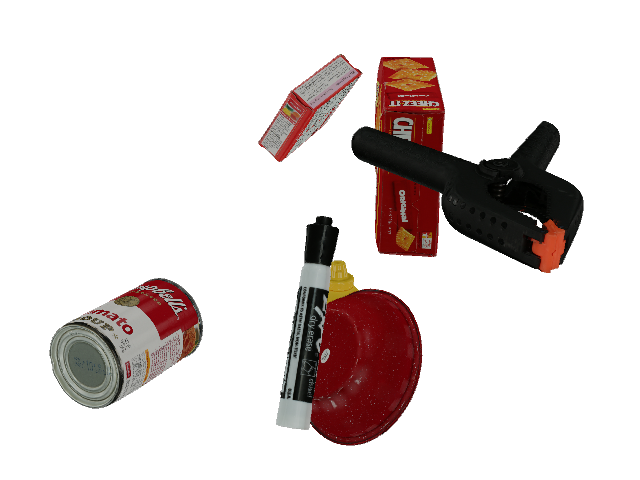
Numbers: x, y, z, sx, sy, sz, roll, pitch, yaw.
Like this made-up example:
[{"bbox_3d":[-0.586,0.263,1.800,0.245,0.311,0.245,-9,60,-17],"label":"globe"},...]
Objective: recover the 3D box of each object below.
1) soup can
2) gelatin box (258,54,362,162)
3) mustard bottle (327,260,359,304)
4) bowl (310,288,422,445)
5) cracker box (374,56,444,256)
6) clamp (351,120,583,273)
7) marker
[{"bbox_3d":[-0.145,0.076,0.802,0.069,0.068,0.102,0,16,30],"label":"soup can"},{"bbox_3d":[-0.010,-0.120,0.960,0.089,0.030,0.073,-45,-4,-44],"label":"gelatin box"},{"bbox_3d":[0.024,0.119,1.430,0.096,0.192,0.058,-2,18,-6],"label":"mustard bottle"},{"bbox_3d":[0.021,0.119,1.059,0.162,0.162,0.055,0,-17,45],"label":"bowl"},{"bbox_3d":[0.096,-0.100,1.193,0.072,0.164,0.213,1,24,3],"label":"cracker box"},{"bbox_3d":[0.112,-0.039,0.742,0.164,0.036,0.210,-1,27,-5],"label":"clamp"},{"bbox_3d":[-0.007,0.046,0.605,0.020,0.121,0.020,8,-9,1],"label":"marker"}]
